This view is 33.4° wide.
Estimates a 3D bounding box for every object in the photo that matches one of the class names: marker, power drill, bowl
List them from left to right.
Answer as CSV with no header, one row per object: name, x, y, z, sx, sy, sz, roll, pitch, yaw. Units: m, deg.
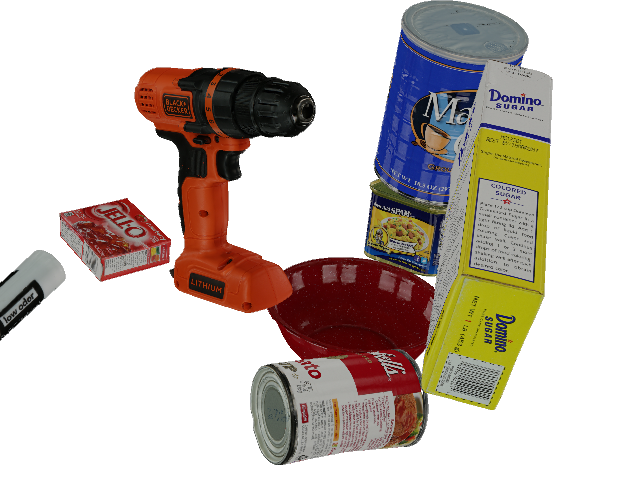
marker,-0.153,0.047,0.447,0.020,0.020,0.121,0,36,38
power drill,-0.068,-0.042,0.833,0.057,0.188,0.185,-20,23,-40
bowl,0.030,0.076,0.945,0.162,0.055,0.162,4,28,-2

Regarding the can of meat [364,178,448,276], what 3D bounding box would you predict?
can of meat,0.100,-0.015,1.183,0.102,0.084,0.057,20,27,29

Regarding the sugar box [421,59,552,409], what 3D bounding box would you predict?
sugar box,0.092,-0.008,0.571,0.048,0.093,0.176,15,46,3

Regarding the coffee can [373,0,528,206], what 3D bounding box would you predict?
coffee can,0.106,-0.115,0.892,0.102,0.140,0.103,6,36,-5

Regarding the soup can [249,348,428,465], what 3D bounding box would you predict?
soup can,0.011,0.112,0.719,0.102,0.068,0.069,-3,1,-27

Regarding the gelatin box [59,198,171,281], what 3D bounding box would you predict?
gelatin box,-0.194,-0.003,1.006,0.073,0.030,0.089,-15,39,-34
